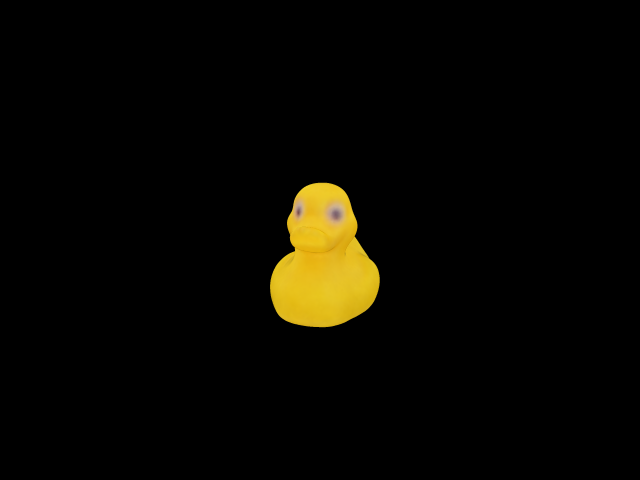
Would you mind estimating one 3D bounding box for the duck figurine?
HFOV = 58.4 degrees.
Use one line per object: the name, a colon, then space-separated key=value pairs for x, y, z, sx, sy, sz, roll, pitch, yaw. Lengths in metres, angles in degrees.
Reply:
duck figurine: x=0.004 y=0.001 z=0.400 sx=0.077 sy=0.086 sz=0.105 roll=5 pitch=19 yaw=15
